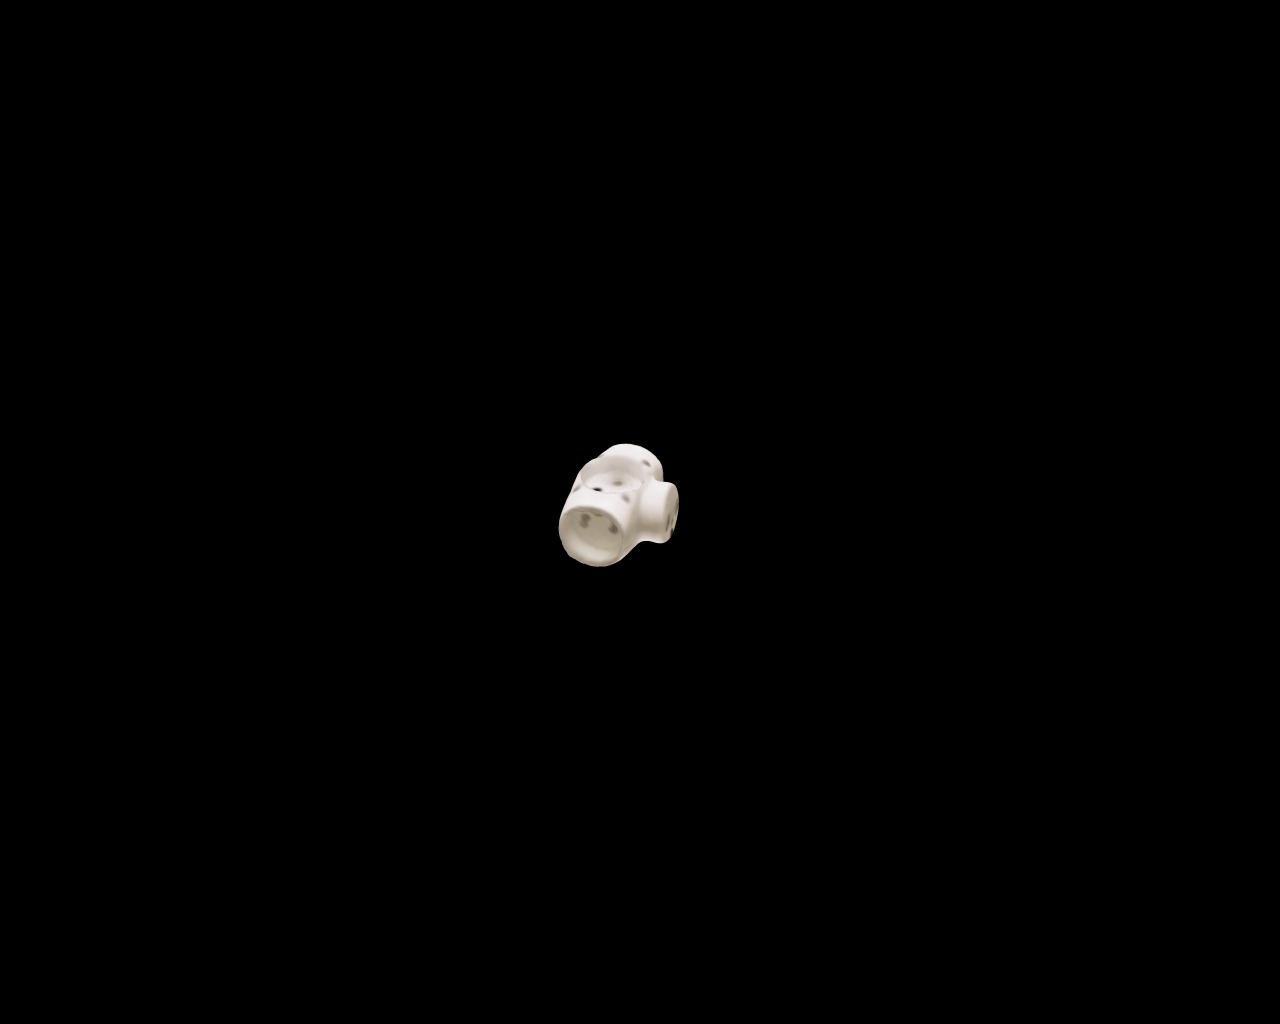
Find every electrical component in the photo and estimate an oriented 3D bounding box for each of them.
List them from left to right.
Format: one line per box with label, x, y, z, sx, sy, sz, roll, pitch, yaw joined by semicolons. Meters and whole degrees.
electrical component;0.001;-0.003;0.650;0.079;0.044;0.077;10;35;15
